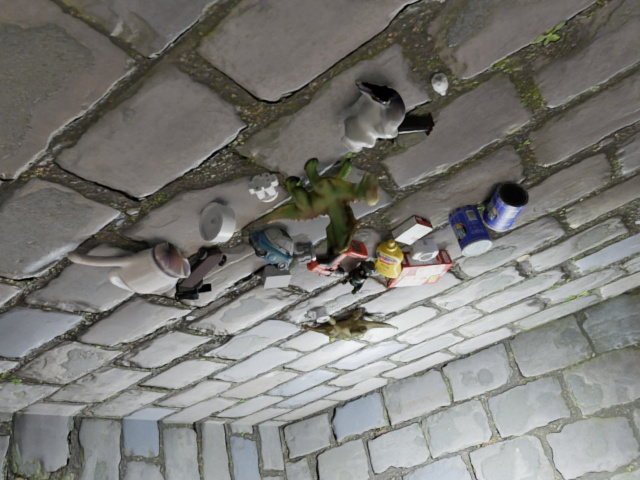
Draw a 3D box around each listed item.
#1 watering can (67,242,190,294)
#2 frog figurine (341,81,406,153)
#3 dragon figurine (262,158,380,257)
[{"bbox_3d":[-0.531,0.078,1.504,0.223,0.106,0.342,-24,148,15],"label":"watering can"},{"bbox_3d":[0.119,-0.266,1.165,0.124,0.139,0.156,-25,141,-41],"label":"frog figurine"},{"bbox_3d":[0.004,-0.068,1.358,0.122,0.247,0.404,12,139,-44],"label":"dragon figurine"}]
